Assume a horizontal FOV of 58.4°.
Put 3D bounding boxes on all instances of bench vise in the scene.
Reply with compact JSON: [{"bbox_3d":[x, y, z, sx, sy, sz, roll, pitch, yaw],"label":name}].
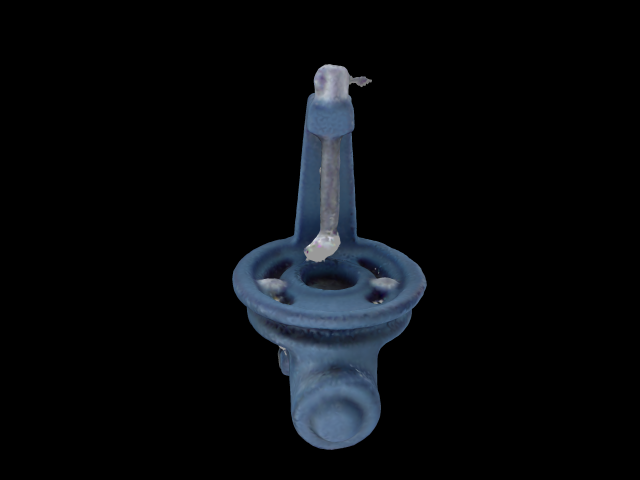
[{"bbox_3d":[-0.008,0.002,0.396,0.122,0.220,0.207,-3,7,-21],"label":"bench vise"}]
